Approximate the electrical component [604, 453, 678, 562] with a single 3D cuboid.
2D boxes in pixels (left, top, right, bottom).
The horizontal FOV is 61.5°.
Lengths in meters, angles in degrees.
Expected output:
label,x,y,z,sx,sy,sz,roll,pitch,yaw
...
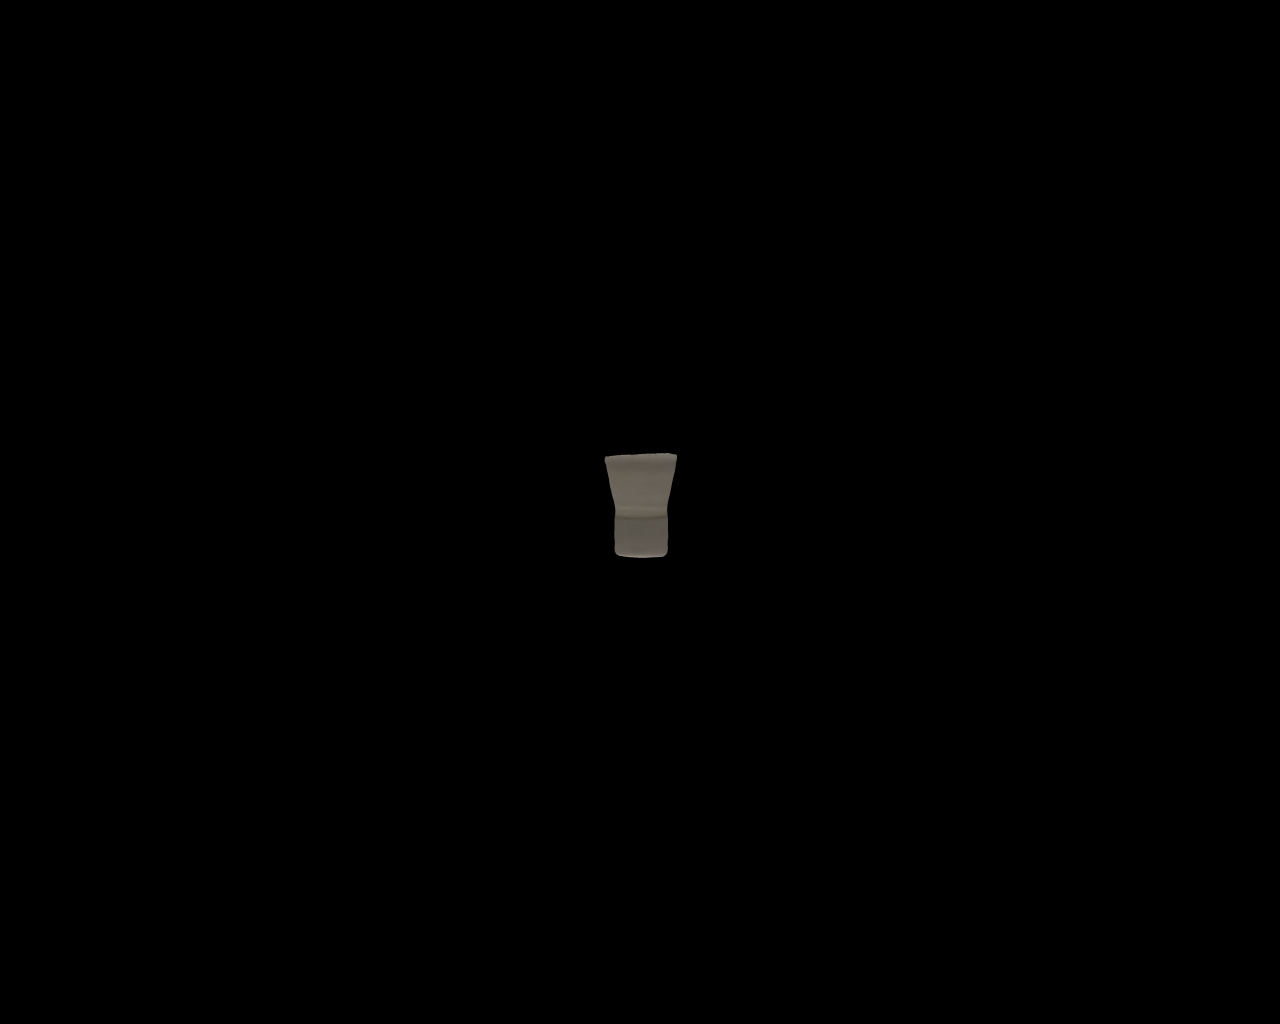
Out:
label,x,y,z,sx,sy,sz,roll,pitch,yaw
electrical component,0.001,-0.003,0.650,0.044,0.065,0.044,0,4,0
